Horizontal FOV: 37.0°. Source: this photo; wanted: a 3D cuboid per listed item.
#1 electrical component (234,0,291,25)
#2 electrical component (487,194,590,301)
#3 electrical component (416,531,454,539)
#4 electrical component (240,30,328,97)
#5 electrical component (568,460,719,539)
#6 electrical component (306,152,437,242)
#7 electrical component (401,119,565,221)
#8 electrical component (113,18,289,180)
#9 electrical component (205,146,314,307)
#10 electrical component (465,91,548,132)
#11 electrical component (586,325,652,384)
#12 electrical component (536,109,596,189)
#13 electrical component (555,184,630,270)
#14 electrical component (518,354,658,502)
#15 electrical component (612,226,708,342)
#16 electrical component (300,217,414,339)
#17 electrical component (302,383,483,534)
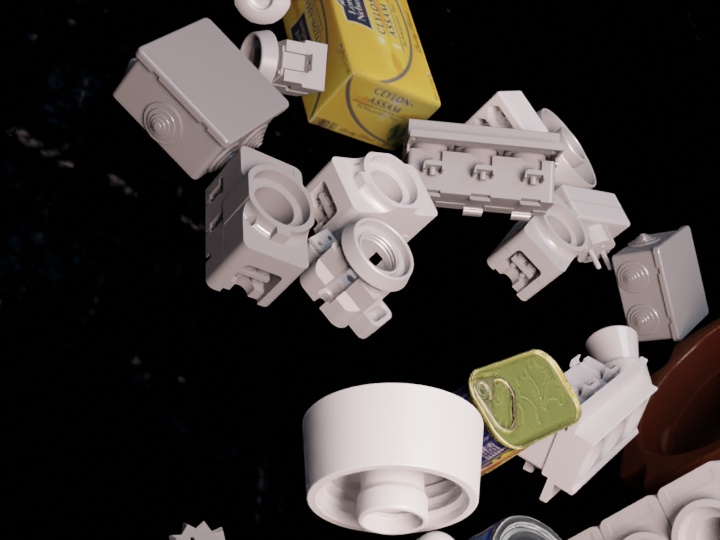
[{"bbox_3d":[-0.078,-0.235,0.901,0.048,0.048,0.062,38,25,-12],"label":"electrical component"},{"bbox_3d":[0.158,-0.023,0.929,0.050,0.056,0.089,47,37,-1],"label":"electrical component"},{"bbox_3d":[0.026,0.191,0.600,0.053,0.059,0.095,54,37,8],"label":"electrical component"},{"bbox_3d":[-0.062,-0.160,0.839,0.055,0.066,0.048,4,90,-33],"label":"electrical component"},{"bbox_3d":[0.204,0.194,0.697,0.062,0.150,0.089,4,54,-44],"label":"electrical component"},{"bbox_3d":[0.008,-0.051,0.806,0.089,0.056,0.050,0,57,-45],"label":"electrical component"},{"bbox_3d":[0.096,-0.080,0.873,0.121,0.078,0.063,5,77,-3],"label":"electrical component"},{"bbox_3d":[-0.112,-0.120,0.756,0.099,0.048,0.099,46,37,-2],"label":"electrical component"},{"bbox_3d":[-0.067,-0.032,0.714,0.050,0.056,0.089,21,44,-31],"label":"electrical component"},{"bbox_3d":[0.128,-0.116,0.961,0.076,0.083,0.047,-13,66,-49],"label":"electrical component"},{"bbox_3d":[0.217,0.081,0.901,0.045,0.045,0.055,21,44,-31],"label":"electrical component"},{"bbox_3d":[0.180,-0.105,1.038,0.099,0.064,0.099,41,29,-29],"label":"electrical component"},{"bbox_3d":[0.212,-0.032,0.997,0.083,0.047,0.075,5,54,-42],"label":"electrical component"},{"bbox_3d":[0.164,0.110,0.801,0.063,0.078,0.121,29,29,26],"label":"electrical component"},{"bbox_3d":[0.277,0.014,0.995,0.100,0.048,0.099,-25,103,-52],"label":"electrical component"},{"bbox_3d":[0.000,0.000,0.751,0.078,0.057,0.058,51,37,5],"label":"electrical component"},{"bbox_3d":[0.019,0.118,0.625,0.108,0.108,0.060,24,49,-28],"label":"electrical component"}]
